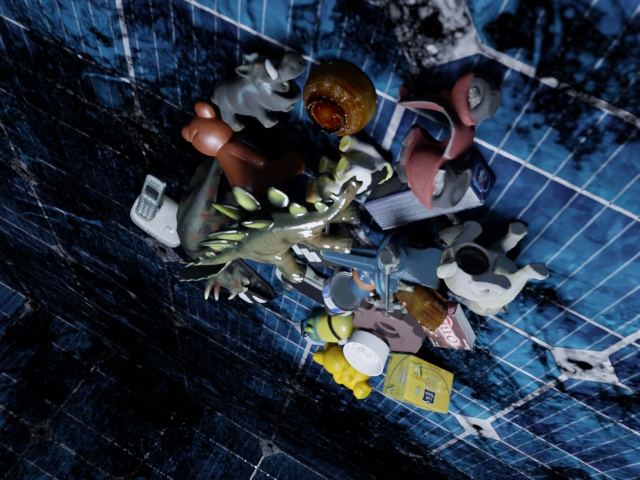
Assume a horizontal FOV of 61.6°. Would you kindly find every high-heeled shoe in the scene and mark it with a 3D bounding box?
[{"bbox_3d":[-0.204,0.076,1.328,0.145,0.086,0.248,16,150,24],"label":"high-heeled shoe"}]

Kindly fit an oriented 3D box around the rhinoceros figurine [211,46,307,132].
[{"bbox_3d":[-0.091,-0.235,0.827,0.190,0.073,0.112,-4,122,46],"label":"rhinoceros figurine"}]

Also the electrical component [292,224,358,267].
[{"bbox_3d":[-0.002,-0.003,1.066,0.134,0.058,0.114,1,134,41],"label":"electrical component"}]

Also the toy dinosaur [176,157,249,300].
[{"bbox_3d":[-0.236,-0.029,1.110,0.131,0.192,0.404,19,147,17],"label":"toy dinosaur"}]

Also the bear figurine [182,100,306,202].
[{"bbox_3d":[-0.143,-0.157,0.951,0.196,0.132,0.120,52,138,7],"label":"bear figurine"}]

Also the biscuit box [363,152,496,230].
[{"bbox_3d":[0.163,-0.072,0.826,0.203,0.059,0.062,-12,125,49],"label":"biscuit box"}]

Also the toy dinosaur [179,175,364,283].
[{"bbox_3d":[-0.095,-0.009,0.927,0.198,0.105,0.471,23,147,-28],"label":"toy dinosaur"}]

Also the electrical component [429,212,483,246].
[{"bbox_3d":[0.226,-0.013,0.887,0.094,0.021,0.063,45,146,-20],"label":"electrical component"}]

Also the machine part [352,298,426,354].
[{"bbox_3d":[0.154,0.185,1.185,0.179,0.056,0.179,22,148,15],"label":"machine part"}]

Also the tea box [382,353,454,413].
[{"bbox_3d":[0.227,0.328,1.229,0.169,0.098,0.068,28,156,-38],"label":"tea box"}]

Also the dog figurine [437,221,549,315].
[{"bbox_3d":[0.243,0.071,0.854,0.172,0.121,0.190,2,146,-8],"label":"dog figurine"}]

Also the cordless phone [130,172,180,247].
[{"bbox_3d":[-0.357,-0.078,1.255,0.146,0.089,0.184,36,143,-4],"label":"cordless phone"}]

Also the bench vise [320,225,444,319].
[{"bbox_3d":[0.098,0.036,0.917,0.241,0.223,0.128,11,98,28],"label":"bench vise"}]

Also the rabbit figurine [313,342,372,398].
[{"bbox_3d":[0.062,0.301,1.352,0.163,0.122,0.173,35,-178,34],"label":"rabbit figurine"}]

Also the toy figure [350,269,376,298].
[{"bbox_3d":[0.090,0.075,1.072,0.064,0.058,0.154,16,159,2],"label":"toy figure"}]

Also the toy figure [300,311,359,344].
[{"bbox_3d":[0.021,0.210,1.312,0.180,0.082,0.089,-4,134,47],"label":"toy figure"}]

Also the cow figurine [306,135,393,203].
[{"bbox_3d":[0.044,-0.099,0.887,0.098,0.068,0.167,16,155,-21],"label":"cow figurine"}]

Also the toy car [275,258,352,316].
[{"bbox_3d":[-0.009,0.108,1.225,0.202,0.056,0.073,29,142,3],"label":"toy car"}]

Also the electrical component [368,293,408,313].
[{"bbox_3d":[0.148,0.125,1.074,0.078,0.045,0.102,-18,163,20],"label":"electrical component"}]

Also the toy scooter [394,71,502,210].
[{"bbox_3d":[0.147,-0.138,0.708,0.135,0.075,0.183,29,114,30],"label":"toy scooter"}]
